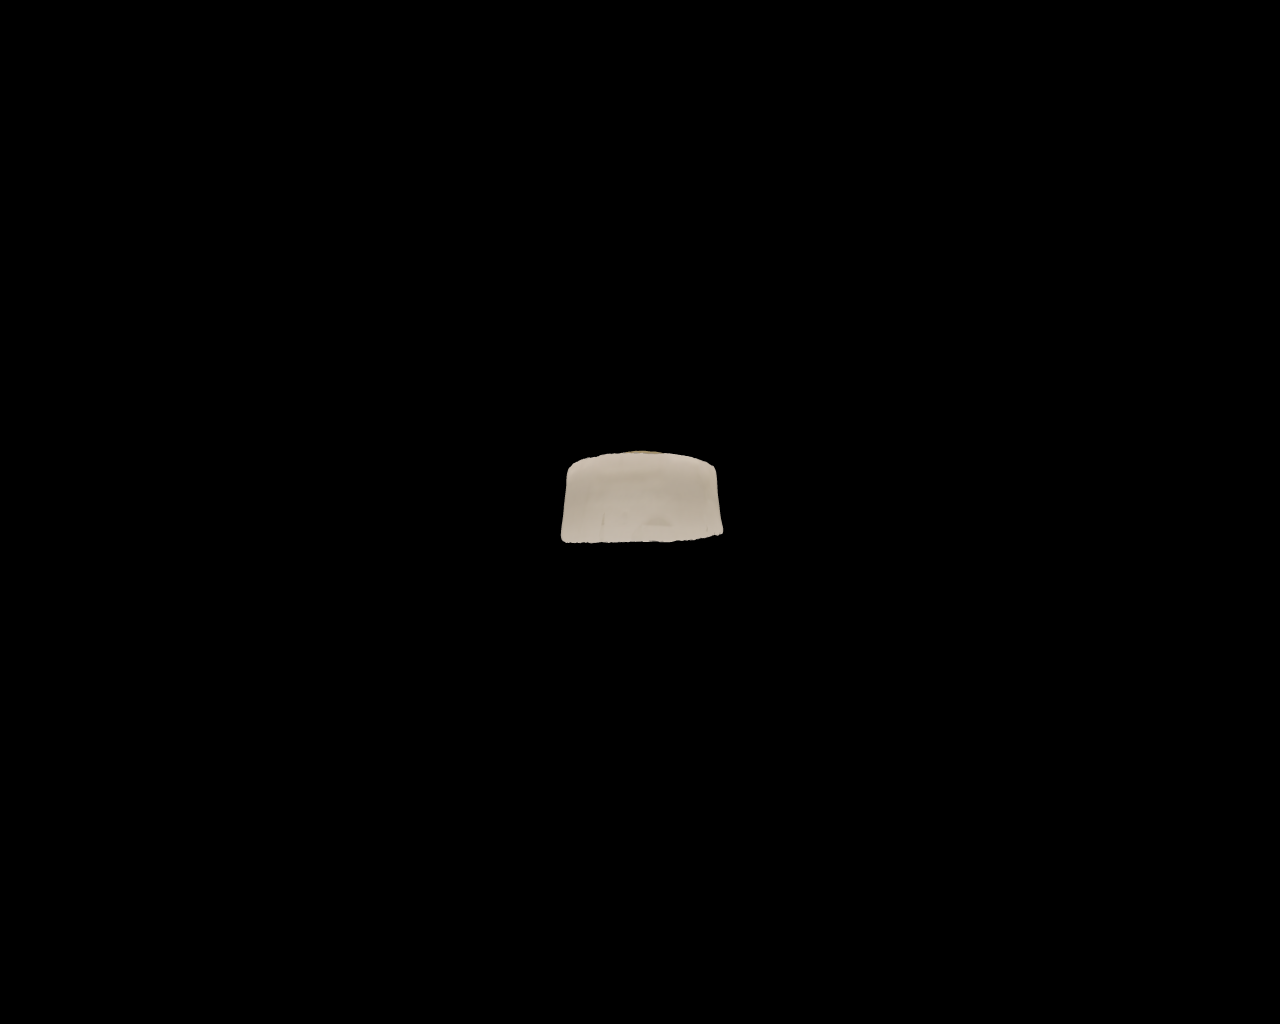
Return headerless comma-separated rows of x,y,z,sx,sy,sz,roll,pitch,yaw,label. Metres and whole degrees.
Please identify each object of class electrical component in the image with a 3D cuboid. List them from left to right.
0.001,-0.003,0.650,0.099,0.064,0.099,0,-11,0,electrical component
